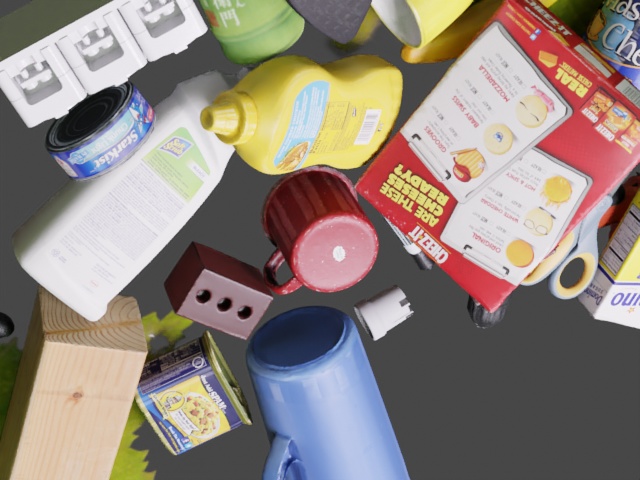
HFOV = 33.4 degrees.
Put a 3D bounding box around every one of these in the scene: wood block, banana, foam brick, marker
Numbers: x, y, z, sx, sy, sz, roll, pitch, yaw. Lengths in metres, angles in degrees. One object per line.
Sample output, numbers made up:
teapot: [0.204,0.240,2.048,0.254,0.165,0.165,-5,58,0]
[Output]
wood block: [-0.228,0.155,0.963,0.090,0.090,0.206,10,116,-23]
banana: [0.157,-0.204,0.902,0.198,0.037,0.069,-36,147,9]
foam brick: [-0.092,0.046,0.966,0.078,0.051,0.053,24,110,-29]
marker: [0.076,-0.013,1.008,0.020,0.020,0.121,-36,124,4]

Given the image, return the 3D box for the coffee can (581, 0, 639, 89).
coffee can: [0.285,-0.176,0.930,0.102,0.103,0.140,17,113,-27]

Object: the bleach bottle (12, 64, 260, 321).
bleach bottle: [-0.133,-0.050,0.889,0.251,0.068,0.102,-41,126,5]

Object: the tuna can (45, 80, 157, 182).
tuna can: [-0.172,-0.087,0.837,0.086,0.086,0.033,-34,123,3]

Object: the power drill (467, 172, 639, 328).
power drill: [0.240,0.003,1.051,0.187,0.057,0.184,-2,120,-18]

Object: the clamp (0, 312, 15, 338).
clamp: [-0.390,0.097,0.903,0.209,0.036,0.165,24,110,-31]

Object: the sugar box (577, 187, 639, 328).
sugar box: [0.329,0.002,1.017,0.093,0.048,0.176,12,114,-22]

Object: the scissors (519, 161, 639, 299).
scissors: [0.267,-0.019,1.006,0.202,0.016,0.096,-40,121,7]

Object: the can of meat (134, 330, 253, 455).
can of meat: [-0.123,0.148,1.015,0.084,0.057,0.102,-25,125,-1]

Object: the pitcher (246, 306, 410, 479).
pitcher: [0.003,0.194,1.038,0.145,0.149,0.243,-16,121,1]

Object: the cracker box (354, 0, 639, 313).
cracker box: [0.157,-0.073,0.890,0.164,0.072,0.214,43,121,7]

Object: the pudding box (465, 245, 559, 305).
pudding box: [0.149,-0.012,0.978,0.090,0.039,0.113,-38,89,25]

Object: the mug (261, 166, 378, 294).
mug: [-0.006,0.001,0.950,0.117,0.081,0.093,-44,124,10]

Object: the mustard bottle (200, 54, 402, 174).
mustard bottle: [-0.018,-0.100,0.852,0.191,0.058,0.096,-10,131,-46]
